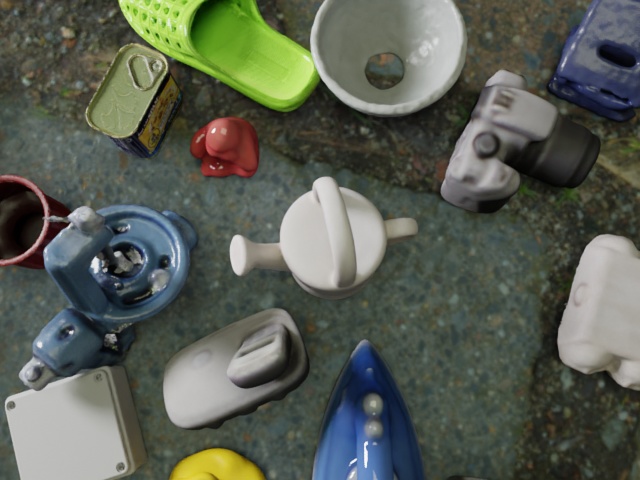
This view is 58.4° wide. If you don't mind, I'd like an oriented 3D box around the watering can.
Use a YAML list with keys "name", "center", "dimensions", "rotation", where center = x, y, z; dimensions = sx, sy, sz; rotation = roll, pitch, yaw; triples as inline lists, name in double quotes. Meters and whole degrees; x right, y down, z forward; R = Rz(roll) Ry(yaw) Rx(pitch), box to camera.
- name: "watering can"
  center: [0.006, 0.004, 0.544]
  dimensions: [0.173, 0.194, 0.101]
  rotation: [-32, 81, -5]

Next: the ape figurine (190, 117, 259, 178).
- name: "ape figurine"
  center: [-0.100, -0.103, 0.615]
  dimensions: [0.077, 0.092, 0.076]
  rotation: [39, 83, 7]

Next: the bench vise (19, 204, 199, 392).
- name: "bench vise"
  center: [-0.199, 0.052, 0.525]
  dimensions: [0.121, 0.220, 0.207]
  rotation: [18, 81, 4]

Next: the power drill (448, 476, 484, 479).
- name: "power drill"
  center: [0.164, 0.268, 0.490]
  dimensions: [0.229, 0.208, 0.076]
  rotation: [5, 80, 2]

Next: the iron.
- name: "iron"
  center: [0.048, 0.224, 0.533]
  dimensions: [0.118, 0.141, 0.258]
  rotation: [-2, 80, 1]

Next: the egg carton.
- name: "egg carton"
  center: [0.310, 0.072, 0.592]
  dimensions: [0.107, 0.069, 0.150]
  rotation: [19, 81, 4]

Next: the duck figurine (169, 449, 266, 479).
- name: "duck figurine"
  center: [-0.104, 0.250, 0.558]
  dimensions: [0.104, 0.086, 0.077]
  rotation: [9, 80, 2]

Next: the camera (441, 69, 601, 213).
- name: "camera"
  center: [0.217, -0.095, 0.606]
  dimensions: [0.136, 0.101, 0.143]
  rotation: [23, 81, 5]

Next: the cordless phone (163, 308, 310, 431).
- name: "cordless phone"
  center: [-0.084, 0.122, 0.529]
  dimensions: [0.147, 0.185, 0.094]
  rotation: [-27, 81, -4]

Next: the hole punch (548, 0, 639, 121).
- name: "hole punch"
  center: [0.323, -0.198, 0.627]
  dimensions: [0.108, 0.091, 0.101]
  rotation: [24, 82, 5]

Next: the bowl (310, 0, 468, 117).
- name: "bowl"
  center: [0.074, -0.206, 0.639]
  dimensions: [0.167, 0.075, 0.167]
  rotation: [0, 80, 1]
